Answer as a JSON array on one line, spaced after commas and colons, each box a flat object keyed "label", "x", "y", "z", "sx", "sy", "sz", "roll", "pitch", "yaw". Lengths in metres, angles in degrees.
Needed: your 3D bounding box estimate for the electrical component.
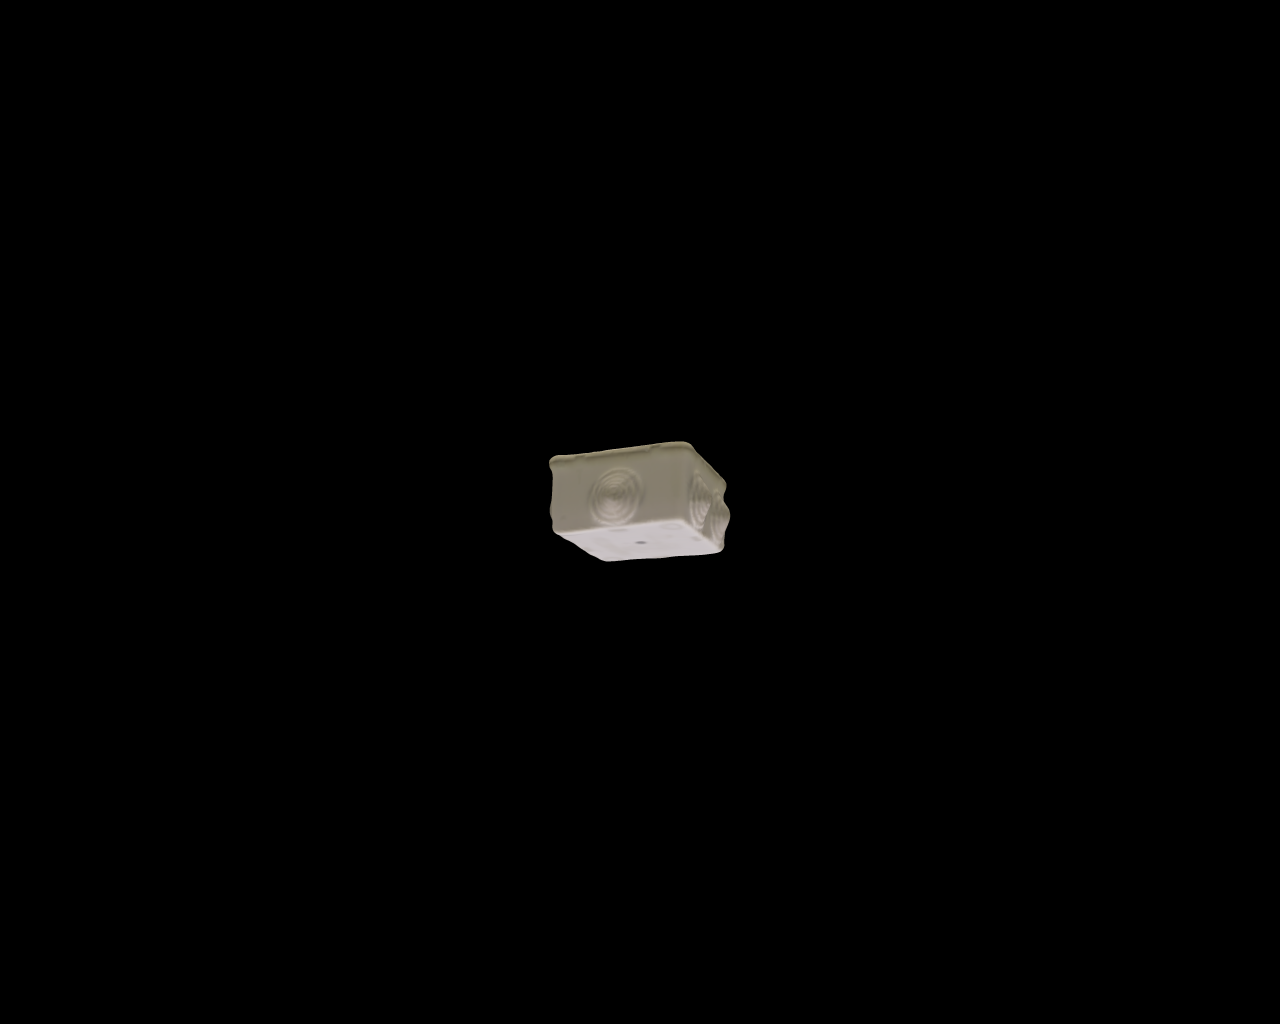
[{"label": "electrical component", "x": 0.001, "y": -0.003, "z": 0.650, "sx": 0.100, "sy": 0.048, "sz": 0.099, "roll": -6, "pitch": -17, "yaw": 19}]
